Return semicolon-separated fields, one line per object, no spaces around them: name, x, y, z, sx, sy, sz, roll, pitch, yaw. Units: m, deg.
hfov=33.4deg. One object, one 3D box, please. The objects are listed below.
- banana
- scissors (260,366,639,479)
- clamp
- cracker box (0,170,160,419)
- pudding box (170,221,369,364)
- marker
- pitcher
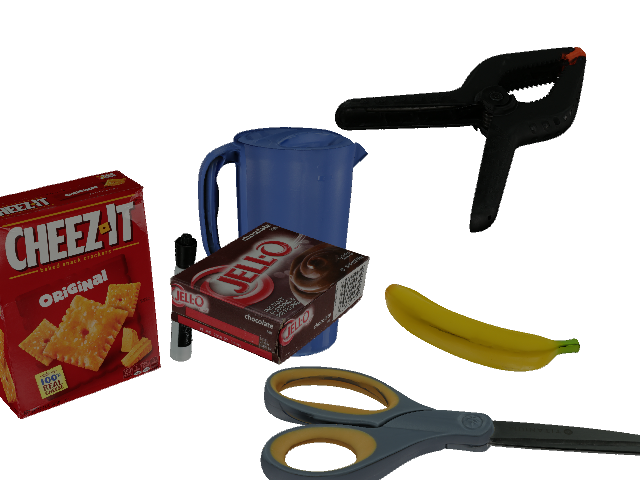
banana;0.127;0.081;0.957;0.198;0.037;0.069;18;14;33
scissors;0.060;0.100;0.507;0.202;0.016;0.096;11;31;20
clamp;0.140;-0.092;0.839;0.209;0.036;0.165;-25;53;-20
cracker box;-0.254;0.053;1.084;0.163;0.214;0.072;-17;27;-32
pudding box;-0.033;0.032;0.724;0.090;0.039;0.113;20;29;26
marker;-0.118;0.049;0.919;0.020;0.121;0.020;5;27;-3
pitcher;-0.041;0.000;1.175;0.149;0.243;0.144;9;17;21
